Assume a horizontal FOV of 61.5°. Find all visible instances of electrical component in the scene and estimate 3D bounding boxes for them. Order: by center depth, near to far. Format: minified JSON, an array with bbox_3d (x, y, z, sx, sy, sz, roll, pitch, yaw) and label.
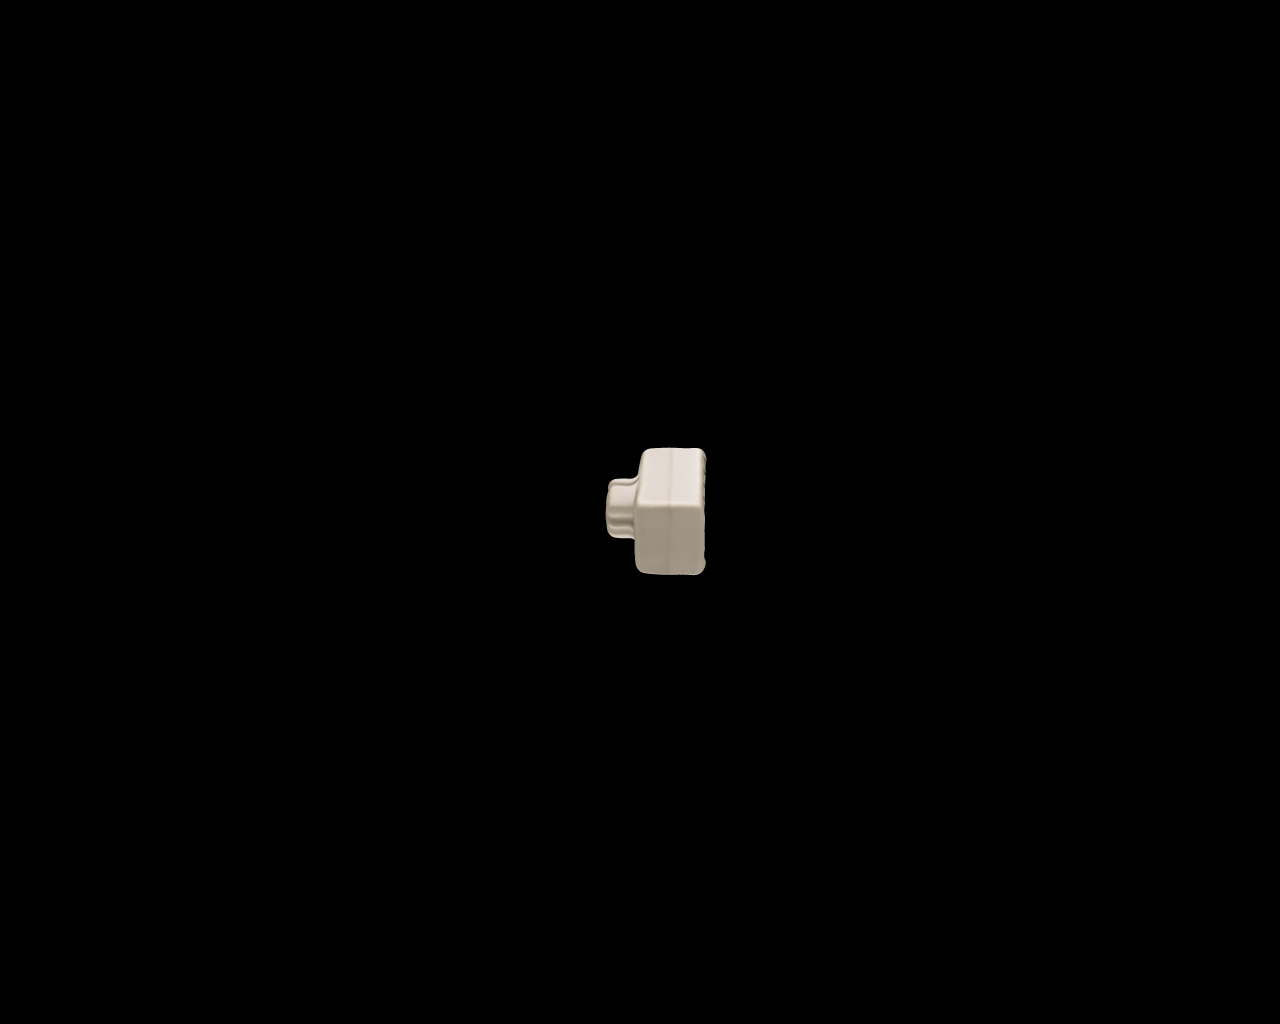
[{"bbox_3d":[0.001,-0.003,0.650,0.076,0.047,0.083,2,27,3],"label":"electrical component"}]
